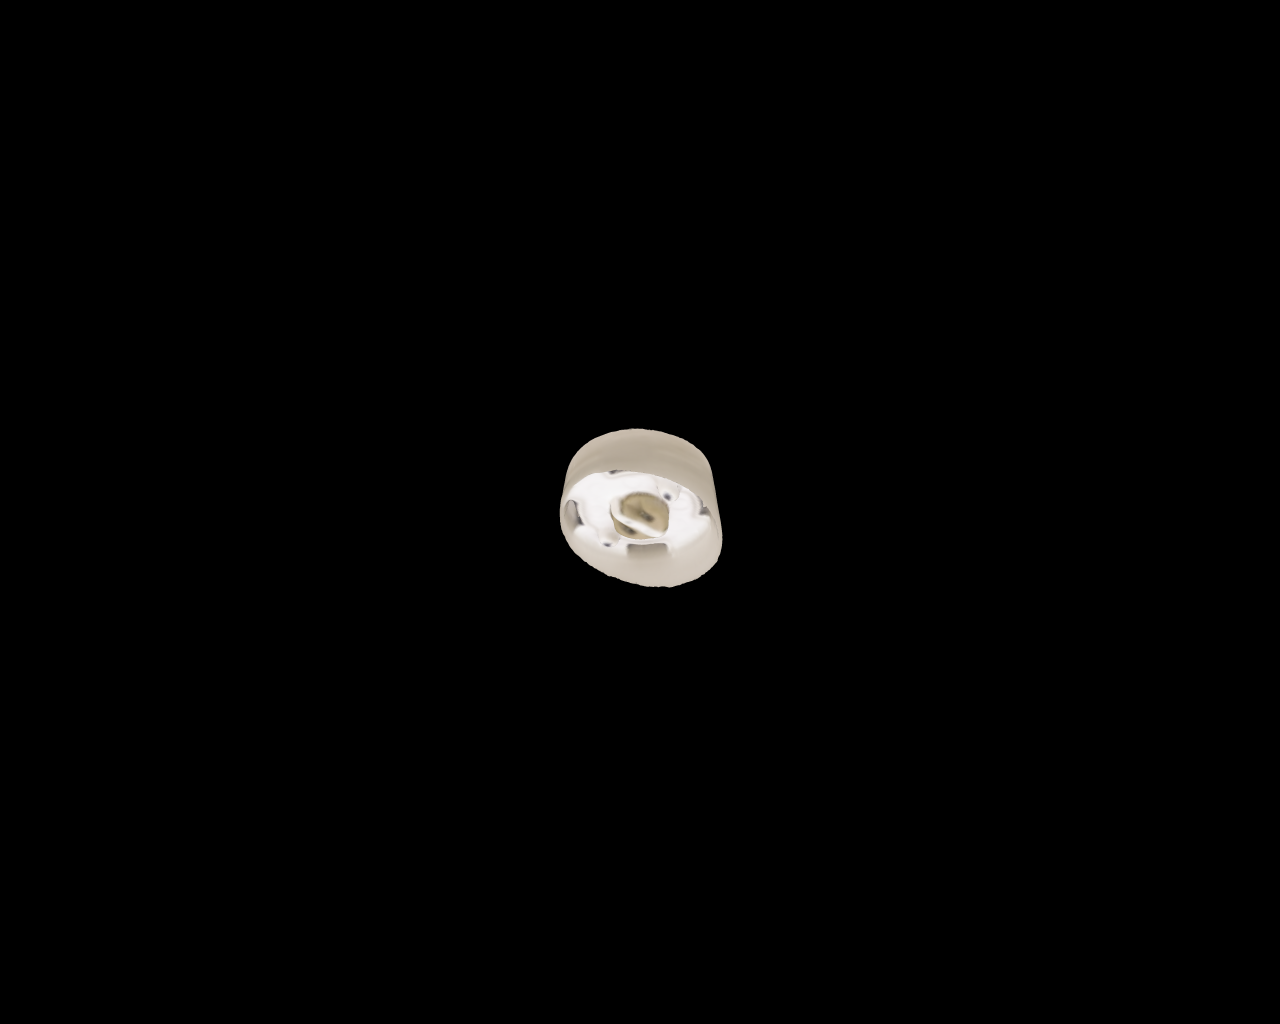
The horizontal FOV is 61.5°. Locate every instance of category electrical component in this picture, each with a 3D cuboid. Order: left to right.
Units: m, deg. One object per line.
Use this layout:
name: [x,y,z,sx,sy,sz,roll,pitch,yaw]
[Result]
electrical component: [0.001,-0.003,0.650,0.099,0.064,0.099,0,-37,0]
